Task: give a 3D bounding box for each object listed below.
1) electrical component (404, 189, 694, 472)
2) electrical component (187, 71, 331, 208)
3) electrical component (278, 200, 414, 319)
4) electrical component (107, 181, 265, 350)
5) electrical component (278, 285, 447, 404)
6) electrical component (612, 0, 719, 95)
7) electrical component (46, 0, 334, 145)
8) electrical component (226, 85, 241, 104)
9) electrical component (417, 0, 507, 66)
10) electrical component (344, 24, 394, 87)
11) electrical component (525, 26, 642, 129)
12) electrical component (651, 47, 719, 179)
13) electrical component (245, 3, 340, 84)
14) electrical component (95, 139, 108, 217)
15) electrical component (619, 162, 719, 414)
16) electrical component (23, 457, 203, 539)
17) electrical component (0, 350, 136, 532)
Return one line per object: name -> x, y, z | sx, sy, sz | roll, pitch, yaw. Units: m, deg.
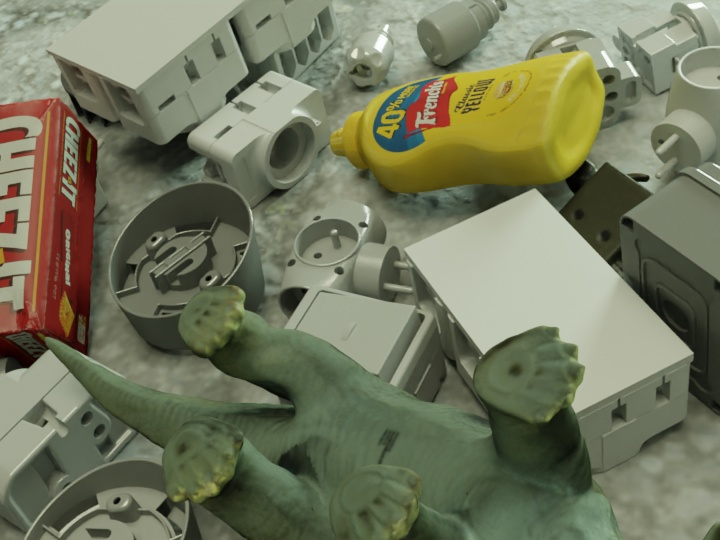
electrical component -> 0.100, 0.036, 0.594 | 0.089, 0.061, 0.150 | -25, 46, -10
electrical component -> -0.068, -0.093, 0.769 | 0.056, 0.050, 0.089 | 28, 58, 34
electrical component -> 0.000, 0.000, 0.666 | 0.079, 0.044, 0.077 | 9, 49, 22
electrical component -> -0.109, -0.001, 0.680 | 0.099, 0.064, 0.099 | -7, 45, 7
electrical component -> -0.008, 0.050, 0.608 | 0.096, 0.061, 0.061 | 13, 51, 25
electrical component -> 0.222, -0.162, 0.769 | 0.055, 0.048, 0.066 | -28, 46, -3
electrical component -> -0.119, -0.179, 0.792 | 0.105, 0.060, 0.186 | 27, 61, 36
electrical component -> -0.128, -0.131, 0.829 | 0.065, 0.044, 0.044 | 22, 55, 36
electrical component -> 0.081, -0.190, 0.834 | 0.078, 0.040, 0.040 | -32, 48, -17
electrical component -> 0.011, -0.171, 0.838 | 0.035, 0.035, 0.061 | 5, 45, 18
electrical component -> 0.148, -0.133, 0.751 | 0.078, 0.058, 0.057 | -15, 48, -1
electrical component -> 0.210, -0.087, 0.676 | 0.079, 0.077, 0.043 | -40, 50, -23
electrical component -> -0.073, -0.193, 0.871 | 0.076, 0.047, 0.083 | 20, 55, 30
electrical component -> -0.217, -0.072, 0.789 | 0.066, 0.047, 0.076 | 14, 52, 25
electrical component -> 0.185, 0.010, 0.563 | 0.057, 0.113, 0.078 | -33, 48, -14
electrical component -> -0.125, 0.147, 0.540 | 0.099, 0.064, 0.099 | -7, 45, 7
electrical component -> -0.181, 0.093, 0.614 | 0.059, 0.053, 0.095 | 22, 55, 31
